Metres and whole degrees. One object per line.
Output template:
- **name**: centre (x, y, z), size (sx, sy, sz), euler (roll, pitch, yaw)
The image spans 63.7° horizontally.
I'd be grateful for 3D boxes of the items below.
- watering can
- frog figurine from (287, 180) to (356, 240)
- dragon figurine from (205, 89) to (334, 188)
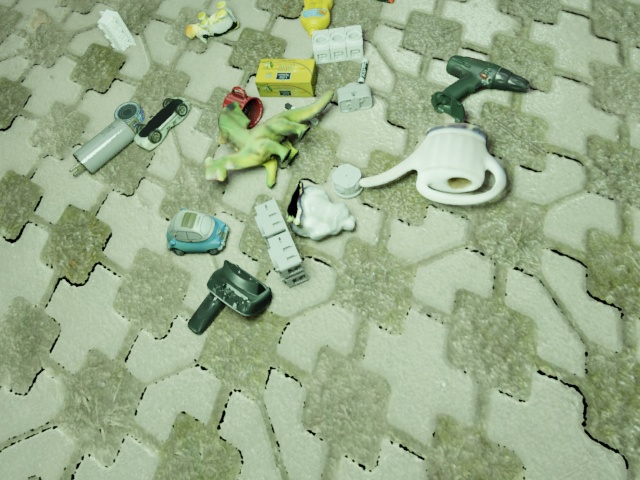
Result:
- **watering can**: centre (0.284, -0.193, 1.279), size (0.348, 0.102, 0.229), euler (9, 61, 13)
- **frog figurine**: centre (0.004, -0.064, 1.268), size (0.159, 0.120, 0.141), euler (15, 48, -24)
- **dragon figurine**: centre (-0.158, -0.296, 1.366), size (0.243, 0.120, 0.416), euler (30, 69, 6)
